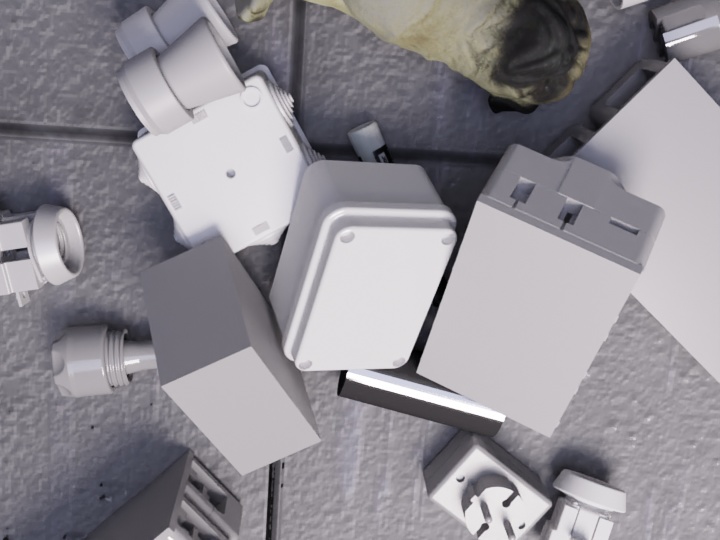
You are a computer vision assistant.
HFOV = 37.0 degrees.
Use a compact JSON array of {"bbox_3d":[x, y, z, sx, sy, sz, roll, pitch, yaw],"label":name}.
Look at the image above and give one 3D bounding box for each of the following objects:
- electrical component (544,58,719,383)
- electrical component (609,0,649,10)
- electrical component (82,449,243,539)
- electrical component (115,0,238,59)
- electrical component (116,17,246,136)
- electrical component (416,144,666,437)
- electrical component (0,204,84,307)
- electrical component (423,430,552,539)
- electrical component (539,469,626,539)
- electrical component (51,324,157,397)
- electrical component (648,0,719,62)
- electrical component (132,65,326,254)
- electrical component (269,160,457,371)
[{"bbox_3d":[0.199,-0.023,0.640,0.186,0.060,0.105,44,99,-12],"label":"electrical component"},{"bbox_3d":[0.180,-0.181,0.608,0.081,0.043,0.043,-18,104,2],"label":"electrical component"},{"bbox_3d":[-0.158,0.210,0.662,0.186,0.105,0.060,-40,103,8],"label":"electrical component"},{"bbox_3d":[-0.104,-0.133,0.608,0.055,0.045,0.045,-32,103,6],"label":"electrical component"},{"bbox_3d":[-0.095,-0.102,0.575,0.055,0.045,0.045,-29,104,4],"label":"electrical component"},{"bbox_3d":[0.098,0.012,0.603,0.089,0.061,0.150,25,139,10],"label":"electrical component"},{"bbox_3d":[-0.197,-0.013,0.636,0.055,0.048,0.066,-8,105,8],"label":"electrical component"},{"bbox_3d":[0.081,0.144,0.669,0.066,0.076,0.047,39,99,-11],"label":"electrical component"},{"bbox_3d":[0.141,0.160,0.687,0.048,0.066,0.055,19,87,6],"label":"electrical component"},{"bbox_3d":[-0.153,0.054,0.655,0.062,0.043,0.043,-5,104,-2],"label":"electrical component"},{"bbox_3d":[0.195,-0.142,0.621,0.046,0.040,0.040,-18,104,8],"label":"electrical component"},{"bbox_3d":[-0.074,-0.060,0.626,0.100,0.048,0.099,-28,104,5],"label":"electrical component"},{"bbox_3d":[0.000,0.000,0.610,0.078,0.057,0.113,0,131,-23],"label":"electrical component"}]
